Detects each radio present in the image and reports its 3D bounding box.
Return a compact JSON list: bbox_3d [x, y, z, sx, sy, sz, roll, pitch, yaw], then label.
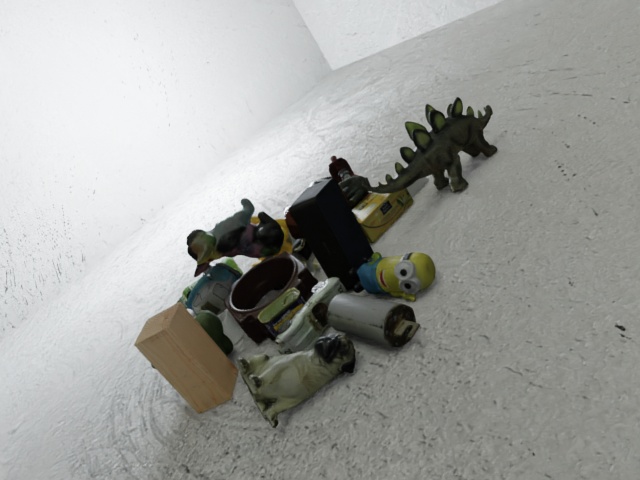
[{"bbox_3d":[0.033,-0.013,1.177,0.073,0.229,0.131,-17,24,28],"label":"radio"}]

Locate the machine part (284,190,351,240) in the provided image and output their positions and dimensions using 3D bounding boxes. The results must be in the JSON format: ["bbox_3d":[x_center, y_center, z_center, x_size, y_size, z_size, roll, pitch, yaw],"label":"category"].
[{"bbox_3d":[-0.003,-0.061,1.323,0.179,0.056,0.179,-14,27,7],"label":"machine part"}]

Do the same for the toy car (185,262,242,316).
[{"bbox_3d":[-0.270,0.142,1.348,0.161,0.109,0.103,-44,21,13],"label":"toy car"}]

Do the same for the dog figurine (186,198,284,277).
[{"bbox_3d":[-0.215,0.016,1.318,0.219,0.191,0.108,-49,-3,-32],"label":"dog figurine"}]

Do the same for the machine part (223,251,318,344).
[{"bbox_3d":[-0.114,0.127,1.253,0.201,0.087,0.202,-39,28,-10],"label":"machine part"}]

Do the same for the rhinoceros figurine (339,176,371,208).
[{"bbox_3d":[0.074,-0.115,1.446,0.112,0.073,0.190,-43,-4,-25],"label":"rhinoceros figurine"}]

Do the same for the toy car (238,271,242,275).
[{"bbox_3d":[-0.211,0.129,1.452,0.202,0.053,0.089,0,57,53],"label":"toy car"}]

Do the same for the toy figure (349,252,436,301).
[{"bbox_3d":[0.142,0.065,1.064,0.180,0.082,0.089,-10,34,49],"label":"toy figure"}]

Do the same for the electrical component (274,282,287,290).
[{"bbox_3d":[-0.097,0.103,1.388,0.094,0.021,0.063,-12,31,41],"label":"electrical component"}]

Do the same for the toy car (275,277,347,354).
[{"bbox_3d":[-0.014,0.159,1.091,0.056,0.073,0.202,-4,37,51],"label":"toy car"}]

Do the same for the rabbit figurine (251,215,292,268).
[{"bbox_3d":[-0.142,0.004,1.457,0.162,0.173,0.122,-26,19,30],"label":"rabbit figurine"}]

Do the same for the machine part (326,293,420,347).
[{"bbox_3d":[0.091,0.142,0.981,0.079,0.079,0.243,-45,24,-25],"label":"machine part"}]

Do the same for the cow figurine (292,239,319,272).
[{"bbox_3d":[-0.004,-0.005,1.365,0.068,0.098,0.167,24,59,34],"label":"cow figurine"}]

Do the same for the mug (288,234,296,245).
[{"bbox_3d":[-0.086,-0.026,1.562,0.110,0.080,0.107,-25,14,32],"label":"mug"}]

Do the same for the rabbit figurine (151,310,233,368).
[{"bbox_3d":[-0.270,0.232,1.194,0.170,0.159,0.121,-44,18,29],"label":"rabbit figurine"}]

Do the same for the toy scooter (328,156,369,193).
[{"bbox_3d":[0.078,-0.181,1.579,0.075,0.135,0.184,-32,24,2],"label":"toy scooter"}]

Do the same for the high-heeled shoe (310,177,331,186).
[{"bbox_3d":[0.028,-0.123,1.617,0.145,0.086,0.249,9,45,44],"label":"high-heeled shoe"}]

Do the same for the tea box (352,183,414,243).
[{"bbox_3d":[0.143,-0.070,1.351,0.169,0.068,0.098,-42,24,-22],"label":"tea box"}]

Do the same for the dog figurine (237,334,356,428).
[{"bbox_3d":[-0.040,0.231,0.982,0.190,0.121,0.172,-27,22,-20],"label":"dog figurine"}]

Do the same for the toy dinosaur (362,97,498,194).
[{"bbox_3d":[0.282,-0.214,1.284,0.471,0.198,0.105,-44,21,-27],"label":"toy dinosaur"}]
